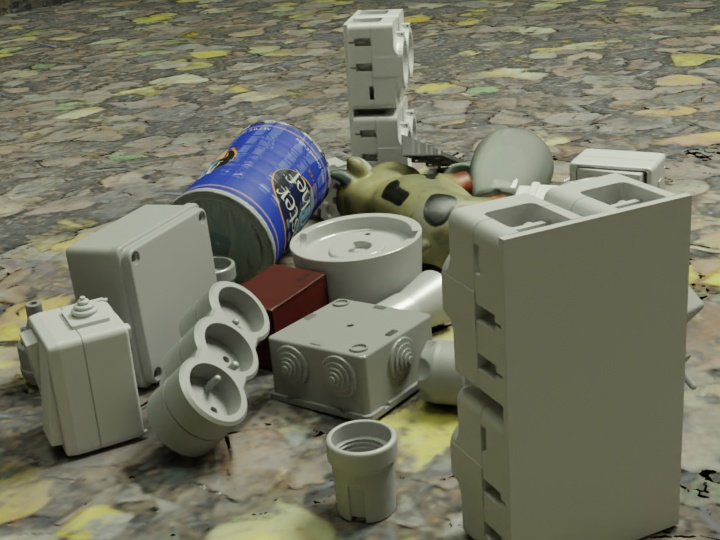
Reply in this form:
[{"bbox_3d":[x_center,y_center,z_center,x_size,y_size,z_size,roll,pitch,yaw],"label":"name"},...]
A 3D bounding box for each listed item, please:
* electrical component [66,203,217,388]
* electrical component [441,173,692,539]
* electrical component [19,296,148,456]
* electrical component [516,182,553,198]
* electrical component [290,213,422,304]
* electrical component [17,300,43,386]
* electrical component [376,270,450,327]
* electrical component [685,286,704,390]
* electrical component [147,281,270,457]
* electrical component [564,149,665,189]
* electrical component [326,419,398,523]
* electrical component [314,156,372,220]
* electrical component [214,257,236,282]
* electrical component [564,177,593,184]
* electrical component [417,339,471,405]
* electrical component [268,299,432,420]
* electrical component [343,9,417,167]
[{"bbox_3d":[-0.158,0.016,0.806,0.056,0.108,0.109,3,22,24],"label":"electrical component"},{"bbox_3d":[0.105,0.053,0.552,0.105,0.186,0.060,-13,23,-22],"label":"electrical component"},{"bbox_3d":[-0.183,0.064,0.703,0.061,0.096,0.062,-14,24,-24],"label":"electrical component"},{"bbox_3d":[0.152,-0.021,0.886,0.057,0.078,0.113,5,23,15],"label":"electrical component"},{"bbox_3d":[0.000,0.000,0.881,0.108,0.060,0.108,-7,22,3],"label":"electrical component"},{"bbox_3d":[-0.235,0.052,0.790,0.035,0.061,0.035,-4,21,1],"label":"electrical component"},{"bbox_3d":[0.038,0.032,0.823,0.065,0.044,0.044,-27,30,-36],"label":"electrical component"},{"bbox_3d":[0.191,0.053,0.707,0.047,0.083,0.075,-20,64,-35],"label":"electrical component"},{"bbox_3d":[-0.109,0.073,0.722,0.074,0.052,0.138,-43,19,28],"label":"electrical component"},{"bbox_3d":[0.241,-0.079,1.041,0.096,0.061,0.061,7,24,27],"label":"electrical component"},{"bbox_3d":[0.002,0.114,0.608,0.040,0.046,0.040,-4,21,1],"label":"electrical component"},{"bbox_3d":[-0.020,-0.086,1.109,0.078,0.058,0.057,32,36,29],"label":"electrical component"},{"bbox_3d":[-0.120,0.017,0.882,0.040,0.046,0.040,-4,21,1],"label":"electrical component"},{"bbox_3d":[0.216,-0.047,0.968,0.054,0.059,0.095,-8,21,-9],"label":"electrical component"},{"bbox_3d":[0.072,0.069,0.715,0.062,0.043,0.043,4,23,16],"label":"electrical component"},{"bbox_3d":[-0.005,0.059,0.750,0.100,0.048,0.100,9,23,36],"label":"electrical component"},{"bbox_3d":[0.025,-0.184,1.180,0.060,0.186,0.105,0,21,9],"label":"electrical component"}]
